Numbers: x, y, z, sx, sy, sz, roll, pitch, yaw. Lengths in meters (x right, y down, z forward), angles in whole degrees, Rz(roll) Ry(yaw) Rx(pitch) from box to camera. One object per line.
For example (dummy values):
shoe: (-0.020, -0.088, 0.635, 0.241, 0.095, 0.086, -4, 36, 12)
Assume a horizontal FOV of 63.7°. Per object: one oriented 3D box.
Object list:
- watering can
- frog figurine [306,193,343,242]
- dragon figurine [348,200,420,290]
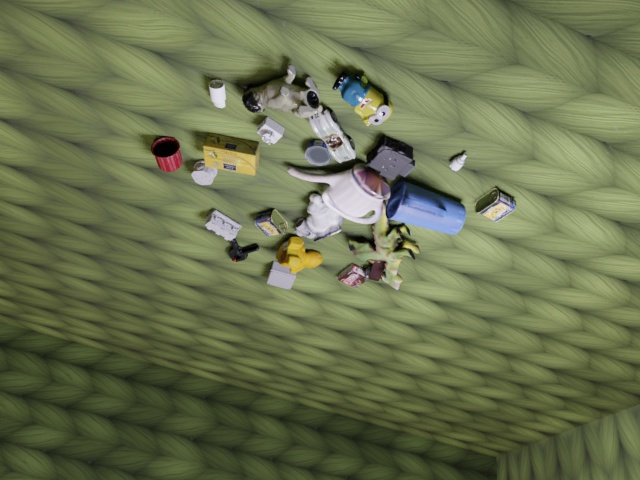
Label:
watering can: (0.079, -0.171, 1.667, 0.345, 0.106, 0.221, 34, 136, -19)
frog figurine: (0.006, -0.091, 1.814, 0.136, 0.124, 0.159, -19, 97, 44)
dragon figurine: (0.208, 0.014, 1.854, 0.240, 0.125, 0.405, -21, 114, 31)
